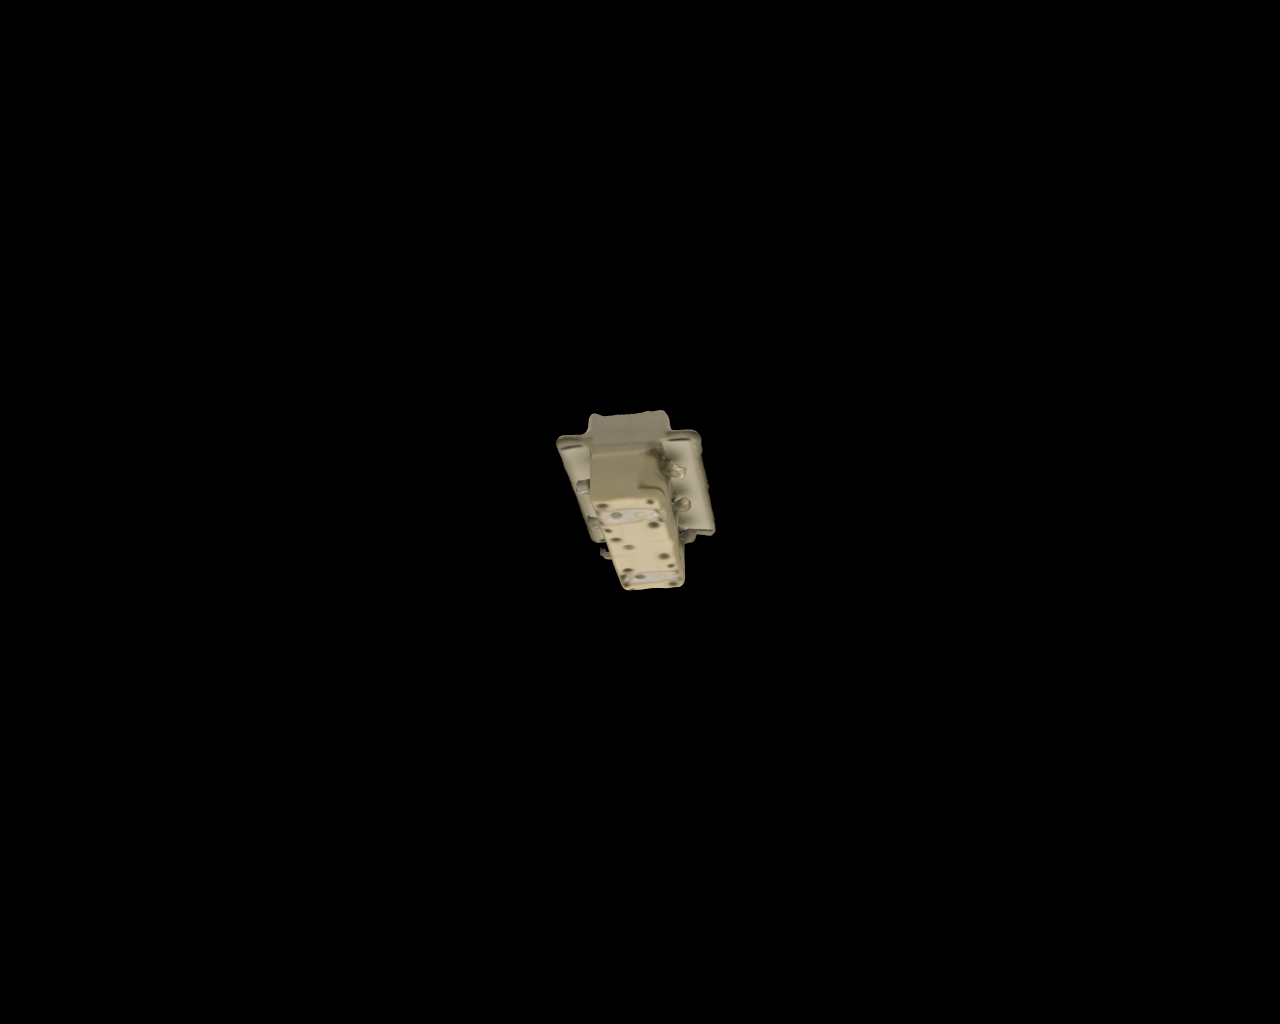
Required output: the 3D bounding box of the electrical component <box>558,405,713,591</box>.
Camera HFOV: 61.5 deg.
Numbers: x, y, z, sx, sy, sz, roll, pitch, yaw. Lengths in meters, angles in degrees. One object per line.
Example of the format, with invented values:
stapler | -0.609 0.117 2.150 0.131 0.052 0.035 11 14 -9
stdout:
electrical component | 0.001 -0.003 0.650 0.079 0.063 0.121 -4 -29 7
